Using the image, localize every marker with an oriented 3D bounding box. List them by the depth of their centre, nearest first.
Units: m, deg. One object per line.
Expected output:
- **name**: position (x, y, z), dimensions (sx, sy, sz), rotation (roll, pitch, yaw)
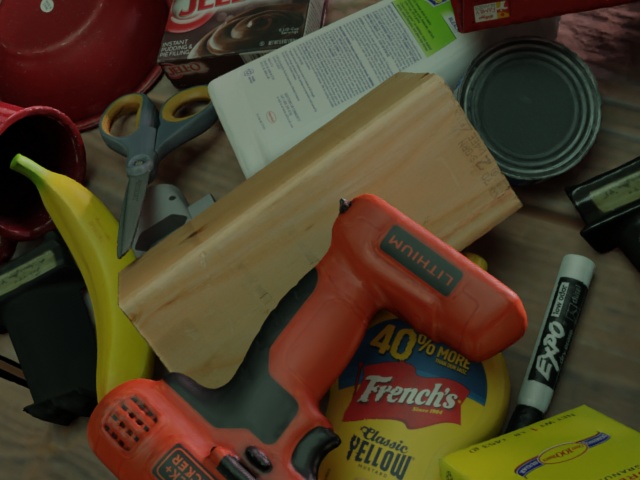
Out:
- **marker**: position (0.125, 0.064, 0.584), dimensions (0.020, 0.020, 0.121), rotation (13, 67, 25)

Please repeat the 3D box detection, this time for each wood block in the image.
- **wood block**: position (-0.004, 0.000, 0.604), dimensions (0.206, 0.090, 0.091), rotation (-36, 14, -2)

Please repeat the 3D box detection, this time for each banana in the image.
- **banana**: position (-0.139, 0.030, 0.672), dimensions (0.037, 0.069, 0.198), rotation (-49, 57, 35)

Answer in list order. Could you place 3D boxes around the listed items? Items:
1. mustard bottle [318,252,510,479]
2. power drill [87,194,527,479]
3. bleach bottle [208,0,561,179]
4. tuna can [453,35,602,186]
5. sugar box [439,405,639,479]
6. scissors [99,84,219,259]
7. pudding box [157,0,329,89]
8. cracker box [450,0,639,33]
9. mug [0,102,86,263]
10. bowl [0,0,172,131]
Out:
- **mustard bottle**: position (0.048, 0.092, 0.572), dimensions (0.096, 0.058, 0.191), rotation (17, 68, 22)
- **power drill**: position (0.010, 0.083, 0.494), dimensions (0.185, 0.057, 0.187), rotation (38, 75, 23)
- **bleach bottle**: position (0.059, -0.111, 0.683), dimensions (0.251, 0.068, 0.102), rotation (-26, 57, 1)
- **tuna can**: position (0.121, -0.075, 0.634), dimensions (0.086, 0.034, 0.086), rotation (0, 84, -3)
- **sugar box**: position (0.136, 0.129, 0.459), dimensions (0.093, 0.048, 0.176), rotation (-16, 15, -22)
- **scissors**: position (-0.098, -0.055, 0.693), dimensions (0.096, 0.016, 0.202), rotation (-20, 34, -6)
- **pudding box**: position (-0.053, -0.157, 0.761), dimensions (0.114, 0.039, 0.090), rotation (-2, 61, 18)
- **cracker box**: position (0.149, -0.216, 0.653), dimensions (0.164, 0.072, 0.213), rotation (-10, 36, 6)
- **mug**: position (-0.225, -0.042, 0.737), dimensions (0.082, 0.093, 0.117), rotation (18, 105, 32)
- **bowl**: position (-0.190, -0.160, 0.802), dimensions (0.162, 0.055, 0.162), rotation (-9, 59, 15)
